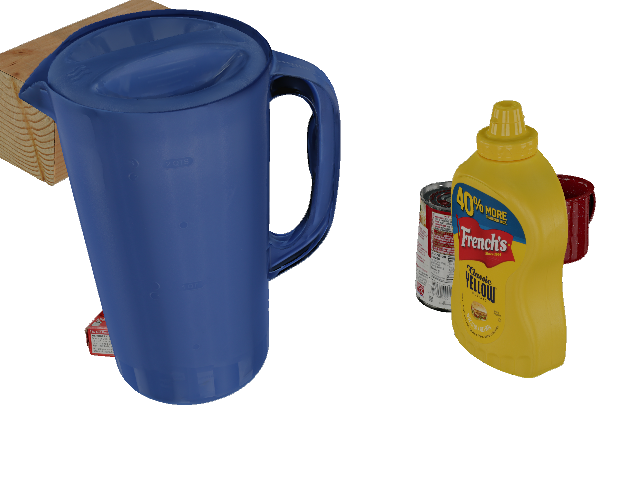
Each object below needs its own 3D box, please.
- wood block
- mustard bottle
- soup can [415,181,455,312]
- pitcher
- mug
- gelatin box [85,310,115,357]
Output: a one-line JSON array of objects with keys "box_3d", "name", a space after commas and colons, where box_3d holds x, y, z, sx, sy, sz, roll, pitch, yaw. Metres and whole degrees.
[{"box_3d": [-0.204, -0.144, 0.989, 0.090, 0.091, 0.205, 28, 40, 21], "name": "wood block"}, {"box_3d": [0.131, -0.005, 0.749, 0.058, 0.192, 0.096, -17, 29, -25], "name": "mustard bottle"}, {"box_3d": [0.121, 0.006, 0.960, 0.068, 0.102, 0.068, 0, 24, 0], "name": "soup can"}, {"box_3d": [-0.081, -0.015, 0.683, 0.149, 0.243, 0.144, 27, 45, 33], "name": "pitcher"}, {"box_3d": [0.275, -0.027, 1.231, 0.117, 0.081, 0.093, -21, 27, -35], "name": "mug"}, {"box_3d": [-0.147, 0.073, 0.918, 0.089, 0.030, 0.073, 3, 21, 12], "name": "gelatin box"}]
